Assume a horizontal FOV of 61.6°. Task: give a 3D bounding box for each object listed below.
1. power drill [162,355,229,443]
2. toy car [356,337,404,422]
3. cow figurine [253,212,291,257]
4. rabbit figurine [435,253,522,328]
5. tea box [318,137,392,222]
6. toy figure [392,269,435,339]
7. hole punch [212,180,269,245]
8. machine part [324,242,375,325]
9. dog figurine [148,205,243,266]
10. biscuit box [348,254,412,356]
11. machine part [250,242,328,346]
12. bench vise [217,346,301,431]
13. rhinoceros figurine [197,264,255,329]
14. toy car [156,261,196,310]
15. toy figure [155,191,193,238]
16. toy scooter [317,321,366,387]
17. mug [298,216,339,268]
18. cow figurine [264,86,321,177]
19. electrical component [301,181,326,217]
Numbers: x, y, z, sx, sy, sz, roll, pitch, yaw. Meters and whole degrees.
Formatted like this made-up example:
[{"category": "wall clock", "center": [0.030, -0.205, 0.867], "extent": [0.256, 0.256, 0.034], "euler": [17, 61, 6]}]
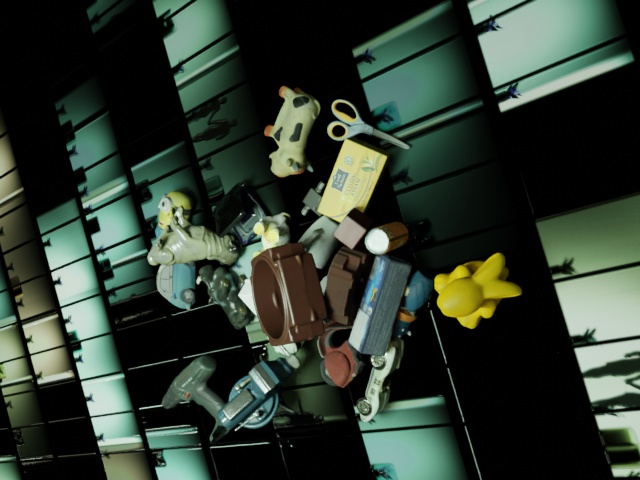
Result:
[{"category": "power drill", "center": [-0.320, 0.439, 1.453], "extent": [0.207, 0.086, 0.232], "euler": [46, 114, 26]}, {"category": "toy car", "center": [0.132, 0.302, 1.161], "extent": [0.056, 0.073, 0.201], "euler": [21, 107, 27]}, {"category": "cow figurine", "center": [-0.106, 0.020, 1.265], "extent": [0.068, 0.098, 0.167], "euler": [20, 125, 21]}, {"category": "rabbit figurine", "center": [0.285, 0.100, 0.988], "extent": [0.162, 0.173, 0.122], "euler": [-29, 78, 34]}, {"category": "tea box", "center": [0.073, -0.121, 1.132], "extent": [0.098, 0.068, 0.169], "euler": [24, 110, 10]}, {"category": "toy figure", "center": [0.188, 0.135, 1.115], "extent": [0.064, 0.058, 0.154], "euler": [27, 108, 1]}, {"category": "hole punch", "center": [-0.191, -0.062, 1.309], "extent": [0.142, 0.092, 0.116], "euler": [-43, 45, 30]}, {"category": "machine part", "center": [0.069, 0.089, 1.117], "extent": [0.056, 0.179, 0.179], "euler": [19, 106, 24]}, {"category": "dog figurine", "center": [-0.308, 0.031, 1.332], "extent": [0.190, 0.121, 0.172], "euler": [35, 117, -17]}, {"category": "biscuit box", "center": [0.123, 0.130, 1.095], "extent": [0.059, 0.063, 0.202], "euler": [29, 103, 63]}, {"category": "machine part", "center": [-0.073, 0.116, 1.123], "extent": [0.201, 0.087, 0.201], "euler": [-29, 75, 62]}, {"category": "bench vise", "center": [-0.127, 0.348, 1.256], "extent": [0.129, 0.240, 0.223], "euler": [35, 80, 20]}, {"category": "rhinoceros figurine", "center": [-0.235, 0.136, 1.365], "extent": [0.190, 0.073, 0.112], "euler": [50, 128, 13]}, {"category": "toy car", "center": [-0.373, 0.102, 1.400], "extent": [0.103, 0.109, 0.161], "euler": [-1, 94, -13]}, {"category": "toy figure", "center": [-0.387, -0.044, 1.421], "extent": [0.082, 0.089, 0.180], "euler": [23, 116, 31]}, {"category": "toy scooter", "center": [0.051, 0.232, 1.203], "extent": [0.135, 0.075, 0.184], "euler": [-26, 79, 29]}, {"category": "mug", "center": [-0.002, -0.004, 1.187], "extent": [0.081, 0.109, 0.107], "euler": [39, 101, 26]}, {"category": "cow figurine", "center": [-0.057, -0.230, 1.200], "extent": [0.127, 0.085, 0.194], "euler": [35, 112, 29]}, {"category": "electrical component", "center": [-0.004, -0.085, 1.220], "extent": [0.063, 0.021, 0.094], "euler": [44, 115, 18]}]
